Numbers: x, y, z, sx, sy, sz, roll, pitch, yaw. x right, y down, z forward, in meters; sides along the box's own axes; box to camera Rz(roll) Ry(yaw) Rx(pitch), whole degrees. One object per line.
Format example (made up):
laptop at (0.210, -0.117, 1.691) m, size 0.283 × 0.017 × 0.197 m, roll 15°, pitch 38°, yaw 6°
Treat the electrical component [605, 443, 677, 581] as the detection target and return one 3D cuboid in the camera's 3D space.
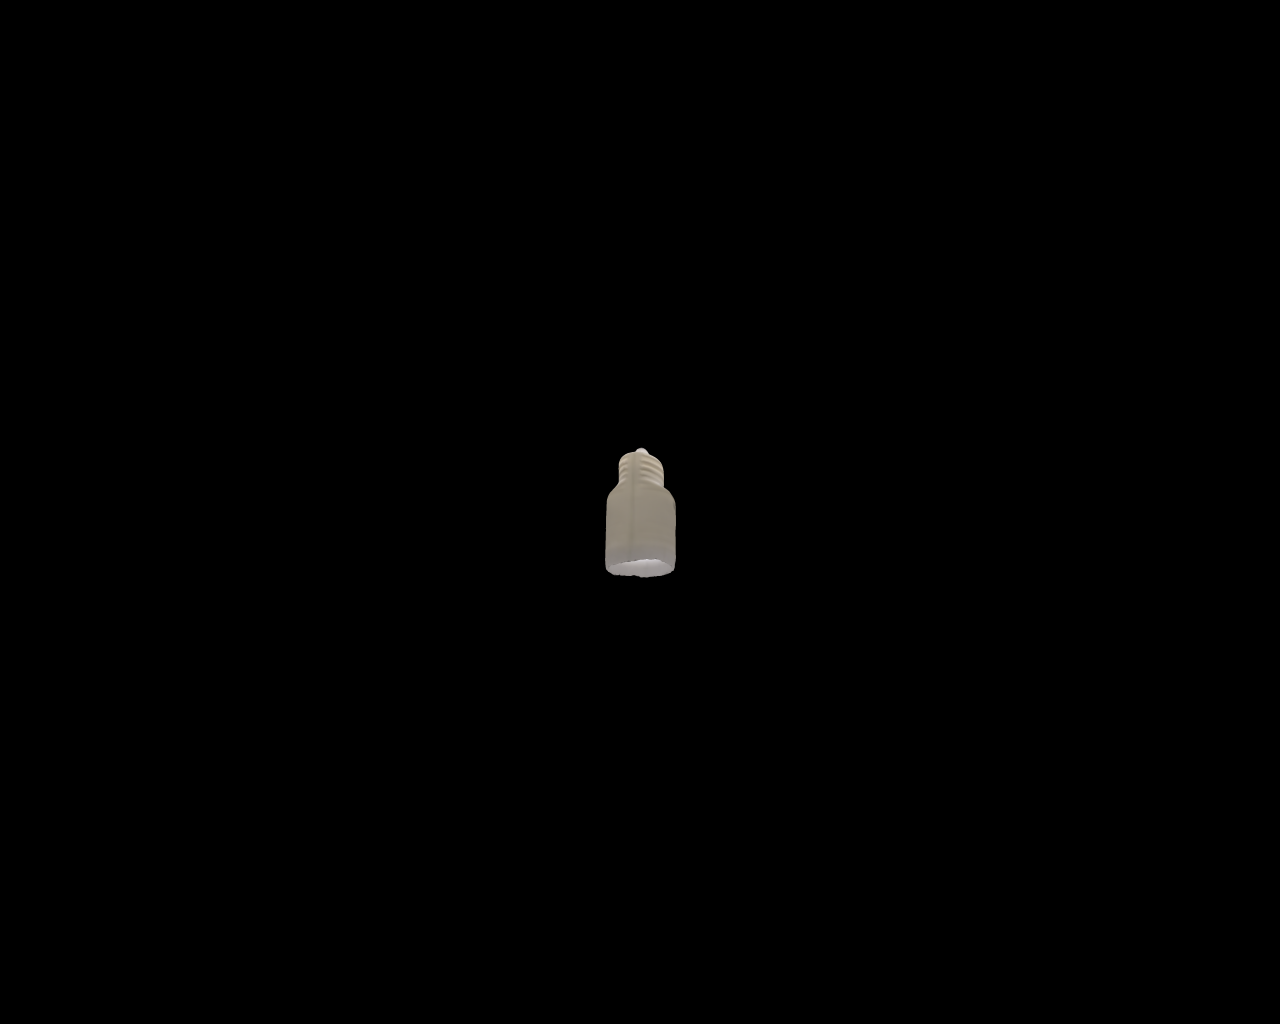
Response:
electrical component at (0.001, -0.003, 0.650) m, size 0.043 × 0.081 × 0.043 m, roll 0°, pitch -19°, yaw 0°
